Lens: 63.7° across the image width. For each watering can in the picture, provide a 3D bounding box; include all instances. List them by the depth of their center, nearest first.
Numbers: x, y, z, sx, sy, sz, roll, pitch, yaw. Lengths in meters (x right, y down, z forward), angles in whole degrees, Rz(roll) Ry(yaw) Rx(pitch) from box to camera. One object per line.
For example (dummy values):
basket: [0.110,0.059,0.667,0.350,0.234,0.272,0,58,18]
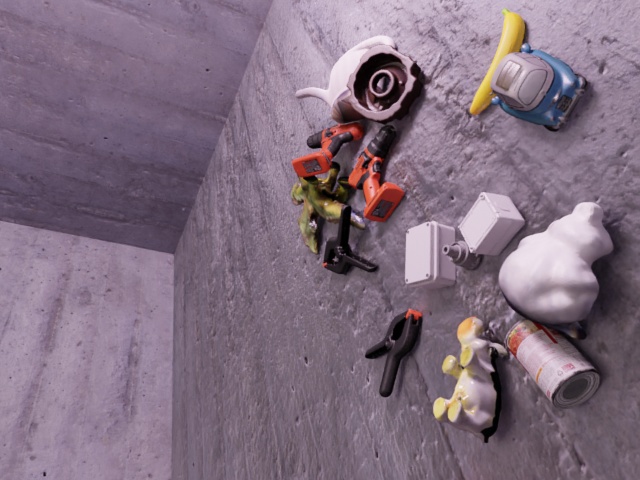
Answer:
watering can: [0.062,-0.402,1.371,0.343,0.103,0.229,-25,51,36]

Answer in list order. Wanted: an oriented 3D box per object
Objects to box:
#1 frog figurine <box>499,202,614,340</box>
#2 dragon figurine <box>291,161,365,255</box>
frog figurine: [0.307,0.027,0.661,0.140,0.122,0.156,-84,6,-65]
dragon figurine: [0.004,-0.070,1.394,0.419,0.122,0.237,-119,30,-47]
